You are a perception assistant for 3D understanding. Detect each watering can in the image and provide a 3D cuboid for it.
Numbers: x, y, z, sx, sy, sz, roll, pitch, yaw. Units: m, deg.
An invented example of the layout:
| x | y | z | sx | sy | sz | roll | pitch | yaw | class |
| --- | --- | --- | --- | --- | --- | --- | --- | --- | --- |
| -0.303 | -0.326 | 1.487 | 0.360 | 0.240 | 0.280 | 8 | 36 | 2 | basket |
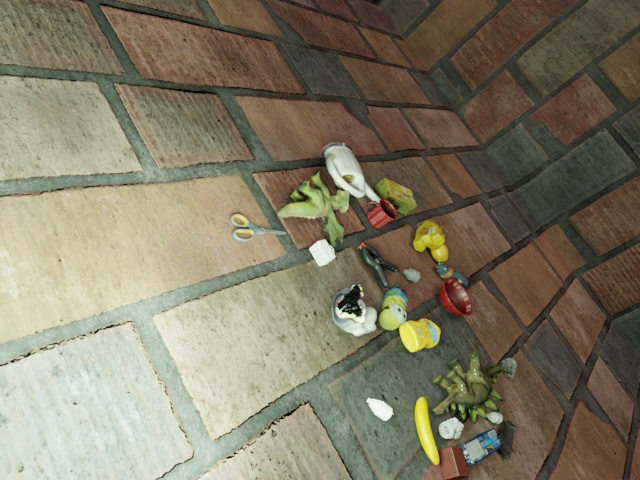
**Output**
| x | y | z | sx | sy | sz | roll | pitch | yaw | class |
| --- | --- | --- | --- | --- | --- | --- | --- | --- | --- |
| 0.121 | -0.247 | 1.955 | 0.345 | 0.103 | 0.229 | 22 | 40 | -50 | watering can |

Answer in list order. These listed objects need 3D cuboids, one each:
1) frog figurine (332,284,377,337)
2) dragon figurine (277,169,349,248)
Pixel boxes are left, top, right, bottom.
| x | y | z | sx | sy | sz | roll | pitch | yaw | class |
| --- | --- | --- | --- | --- | --- | --- | --- | --- | --- |
| 0.101 | 0.217 | 1.507 | 0.140 | 0.123 | 0.156 | 62 | -1 | 32 | frog figurine |
| 0.005 | -0.084 | 1.671 | 0.241 | 0.120 | 0.418 | 51 | 35 | -11 | dragon figurine |
